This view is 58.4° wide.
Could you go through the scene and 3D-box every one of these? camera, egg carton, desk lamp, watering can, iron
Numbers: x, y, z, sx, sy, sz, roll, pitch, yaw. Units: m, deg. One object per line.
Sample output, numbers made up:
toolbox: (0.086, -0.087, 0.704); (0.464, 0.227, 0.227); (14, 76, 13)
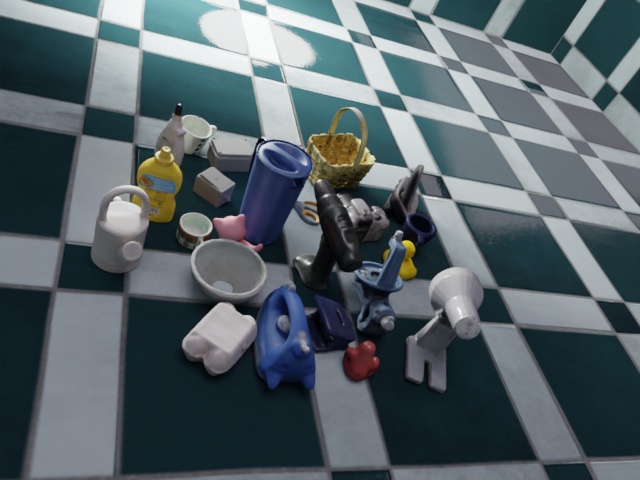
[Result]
camera: (0.099, -0.072, 1.541); (0.144, 0.100, 0.136); (-4, 49, -32)
egg carton: (-0.192, 0.192, 1.120); (0.107, 0.069, 0.150); (32, 40, 5)
desk lamp: (0.284, 0.193, 1.272); (0.118, 0.213, 0.203); (21, 40, -7)
watering can: (-0.391, -0.026, 1.145); (0.172, 0.194, 0.101); (44, 42, 19)
iron: (-0.065, 0.168, 1.160); (0.119, 0.141, 0.258); (7, 44, -22)

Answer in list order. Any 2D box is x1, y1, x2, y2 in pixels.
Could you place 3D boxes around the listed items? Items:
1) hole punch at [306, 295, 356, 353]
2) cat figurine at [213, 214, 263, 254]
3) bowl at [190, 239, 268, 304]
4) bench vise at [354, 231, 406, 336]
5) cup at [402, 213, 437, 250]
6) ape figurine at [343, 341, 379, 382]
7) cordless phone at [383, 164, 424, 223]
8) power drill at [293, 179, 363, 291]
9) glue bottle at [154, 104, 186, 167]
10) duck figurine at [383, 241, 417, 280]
hole punch: (0.026, 0.177, 1.241); (0.101, 0.091, 0.108); (0, 47, -29)
cat figurine: (-0.184, -0.002, 1.295); (0.127, 0.117, 0.067); (34, 40, 8)
bowl: (-0.202, 0.081, 1.230); (0.168, 0.074, 0.167); (16, 41, -14)
bench vise: (0.156, 0.100, 1.295); (0.122, 0.219, 0.207); (-3, 48, -31)
cup: (0.258, -0.003, 1.560); (0.092, 0.095, 0.118); (19, 40, -9)
ape figurine: (0.090, 0.247, 1.201); (0.077, 0.092, 0.076); (34, 40, 9)
cordless phone: (0.268, -0.153, 1.656); (0.094, 0.185, 0.148); (28, 40, 1)
power drill: (0.012, 0.005, 1.326); (0.076, 0.208, 0.229); (-6, 50, -33)
glue bottle: (-0.366, -0.265, 1.432); (0.078, 0.173, 0.037); (38, 41, 13)
duck figurine: (0.220, 0.044, 1.496); (0.078, 0.086, 0.104); (-15, 55, -39)
